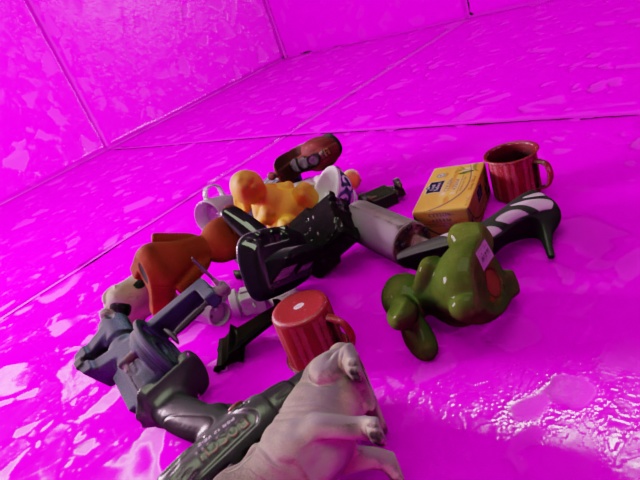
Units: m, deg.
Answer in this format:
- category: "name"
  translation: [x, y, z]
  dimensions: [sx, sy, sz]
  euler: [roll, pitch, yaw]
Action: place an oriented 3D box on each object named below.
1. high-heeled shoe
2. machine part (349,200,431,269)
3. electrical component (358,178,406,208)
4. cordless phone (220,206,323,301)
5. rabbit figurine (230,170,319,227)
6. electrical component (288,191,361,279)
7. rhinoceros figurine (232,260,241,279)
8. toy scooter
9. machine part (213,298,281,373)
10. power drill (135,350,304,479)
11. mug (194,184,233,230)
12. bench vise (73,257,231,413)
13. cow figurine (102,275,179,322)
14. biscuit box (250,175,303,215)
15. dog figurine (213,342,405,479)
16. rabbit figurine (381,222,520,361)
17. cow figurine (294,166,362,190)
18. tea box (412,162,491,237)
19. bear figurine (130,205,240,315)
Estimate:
- category: "high-heeled shoe"
  translation: [0.237, -0.021, 0.804]
  dimensions: [0.249, 0.086, 0.145]
  euler: [-1, 45, 5]
- category: "machine part"
  translation: [0.107, -0.014, 0.912]
  dimensions: [0.079, 0.079, 0.243]
  euler: [-30, 27, -18]
- category: "electrical component"
  translation: [0.126, -0.092, 1.085]
  dimensions: [0.102, 0.045, 0.078]
  euler: [-21, 27, -1]
- category: "cordless phone"
  translation: [-0.103, 0.002, 0.833]
  dimensions: [0.184, 0.088, 0.146]
  euler: [38, 25, 19]
- category: "rabbit figurine"
  translation: [-0.111, -0.090, 1.085]
  dimensions: [0.163, 0.173, 0.122]
  euler: [22, 84, 53]
- category: "electrical component"
  translation: [-0.002, -0.003, 0.927]
  dimensions: [0.134, 0.058, 0.115]
  euler: [-42, 38, 22]
- category: "rhinoceros figurine"
  translation: [-0.118, 0.024, 1.008]
  dimensions: [0.112, 0.073, 0.190]
  euler: [-29, 28, -13]
- category: "toy scooter"
  translation: [-0.043, -0.174, 1.198]
  dimensions: [0.184, 0.075, 0.135]
  euler: [-10, 21, 46]
- category: "machine part"
  translation: [-0.102, 0.136, 0.793]
  dimensions: [0.139, 0.039, 0.084]
  euler: [-36, 18, 15]
- category: "power drill"
  translation: [-0.117, 0.208, 0.660]
  dimensions: [0.208, 0.085, 0.232]
  euler: [18, 47, 41]
- category: "mug"
  translation: [-0.237, -0.079, 1.265]
  dimensions: [0.081, 0.109, 0.107]
  euler: [-12, 13, 31]
- category: "bench vise"
  translation: [-0.238, 0.137, 0.801]
  dimensions: [0.240, 0.128, 0.224]
  euler: [-44, 38, -7]
- category: "cow figurine"
  translation: [-0.309, 0.073, 0.992]
  dimensions: [0.195, 0.127, 0.086]
  euler: [-38, 34, -27]
- category: "biscuit box"
  translation: [-0.116, -0.104, 1.264]
  dimensions: [0.059, 0.062, 0.203]
  euler: [1, 34, 37]
- category: "dog figurine"
  translation: [-0.030, 0.199, 0.554]
  dimensions: [0.191, 0.121, 0.172]
  euler: [-21, 25, 4]
- category: "rabbit figurine"
  translation: [0.150, 0.079, 0.699]
  dimensions: [0.170, 0.121, 0.159]
  euler: [-21, 26, 45]
- category: "cow figurine"
  translation: [0.009, -0.117, 1.199]
  dimensions: [0.167, 0.068, 0.098]
  euler: [-18, 20, 3]
- category: "tea box"
  translation: [0.232, -0.066, 0.931]
  dimensions: [0.098, 0.068, 0.170]
  euler: [-5, 31, 28]
- category: "bear figurine"
  translation: [-0.211, 0.028, 0.915]
  dimensions: [0.196, 0.120, 0.132]
  euler: [-25, -20, -32]
